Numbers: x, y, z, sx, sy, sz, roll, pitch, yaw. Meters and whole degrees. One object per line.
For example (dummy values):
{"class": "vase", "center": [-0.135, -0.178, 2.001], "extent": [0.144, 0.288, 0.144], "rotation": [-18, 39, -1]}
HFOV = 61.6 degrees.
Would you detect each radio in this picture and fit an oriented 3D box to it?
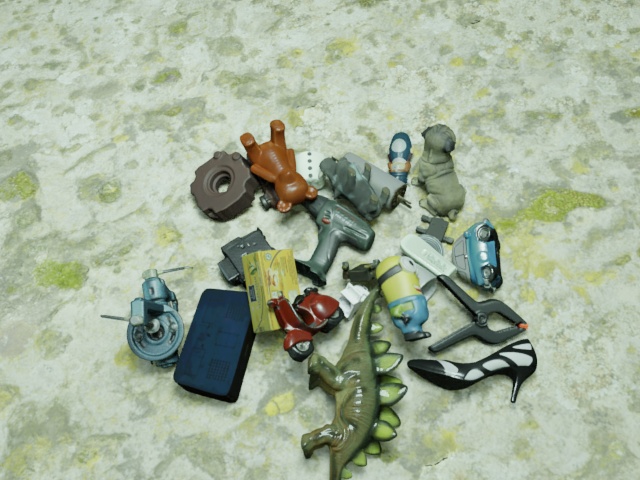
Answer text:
{"class": "radio", "center": [-0.217, 0.221, 1.159], "extent": [0.131, 0.073, 0.229], "rotation": [8, 60, 11]}

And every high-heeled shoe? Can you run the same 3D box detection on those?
{"class": "high-heeled shoe", "center": [0.313, 0.237, 1.095], "extent": [0.249, 0.086, 0.145], "rotation": [16, 59, 10]}

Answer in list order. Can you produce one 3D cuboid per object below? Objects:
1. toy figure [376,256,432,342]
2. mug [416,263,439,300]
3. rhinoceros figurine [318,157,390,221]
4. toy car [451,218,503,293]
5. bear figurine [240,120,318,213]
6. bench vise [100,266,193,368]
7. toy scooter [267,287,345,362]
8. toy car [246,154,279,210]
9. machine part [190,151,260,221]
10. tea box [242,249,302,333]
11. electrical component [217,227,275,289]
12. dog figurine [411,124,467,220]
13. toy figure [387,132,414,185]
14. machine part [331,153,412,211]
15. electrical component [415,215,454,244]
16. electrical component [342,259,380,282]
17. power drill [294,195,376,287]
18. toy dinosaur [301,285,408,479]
{"class": "toy figure", "center": [0.169, 0.117, 1.090], "extent": [0.089, 0.082, 0.180], "rotation": [-11, 70, 1]}
{"class": "mug", "center": [0.189, 0.094, 1.192], "extent": [0.109, 0.080, 0.107], "rotation": [-44, 55, -3]}
{"class": "rhinoceros figurine", "center": [0.077, -0.129, 1.276], "extent": [0.190, 0.112, 0.073], "rotation": [46, 48, 11]}
{"class": "toy car", "center": [0.347, 0.038, 1.197], "extent": [0.103, 0.109, 0.161], "rotation": [-7, 70, 28]}
{"class": "bear figurine", "center": [-0.095, -0.169, 1.274], "extent": [0.120, 0.131, 0.196], "rotation": [-25, 54, -10]}
{"class": "bench vise", "center": [-0.349, 0.154, 1.125], "extent": [0.129, 0.240, 0.223], "rotation": [-3, 77, 0]}
{"class": "toy scooter", "center": [-0.036, 0.152, 1.105], "extent": [0.135, 0.075, 0.184], "rotation": [47, 42, 4]}
{"class": "toy car", "center": [-0.137, -0.164, 1.378], "extent": [0.089, 0.053, 0.202], "rotation": [-25, 63, -5]}
{"class": "machine part", "center": [-0.242, -0.138, 1.347], "extent": [0.179, 0.056, 0.179], "rotation": [-7, 68, 19]}
{"class": "tea box", "center": [-0.100, 0.108, 1.158], "extent": [0.098, 0.068, 0.169], "rotation": [-1, 78, -42]}
{"class": "electrical component", "center": [-0.168, 0.048, 1.259], "extent": [0.134, 0.058, 0.115], "rotation": [-34, 61, -13]}
{"class": "dog figurine", "center": [0.289, -0.156, 1.251], "extent": [0.121, 0.190, 0.172], "rotation": [-29, 64, -11]}
{"class": "toy figure", "center": [0.201, -0.200, 1.363], "extent": [0.064, 0.057, 0.154], "rotation": [-19, 52, 42]}
{"class": "machine part", "center": [0.125, -0.146, 1.325], "extent": [0.243, 0.079, 0.079], "rotation": [35, 70, 21]}
{"class": "electrical component", "center": [0.278, -0.024, 1.274], "extent": [0.094, 0.021, 0.063], "rotation": [22, 65, 17]}
{"class": "electrical component", "center": [0.097, 0.064, 1.178], "extent": [0.102, 0.045, 0.078], "rotation": [-4, 14, 40]}
{"class": "power drill", "center": [-0.003, -0.004, 1.266], "extent": [0.232, 0.085, 0.207], "rotation": [27, 59, 17]}
{"class": "toy dinosaur", "center": [0.071, 0.290, 1.078], "extent": [0.199, 0.105, 0.471], "rotation": [6, 69, 2]}
